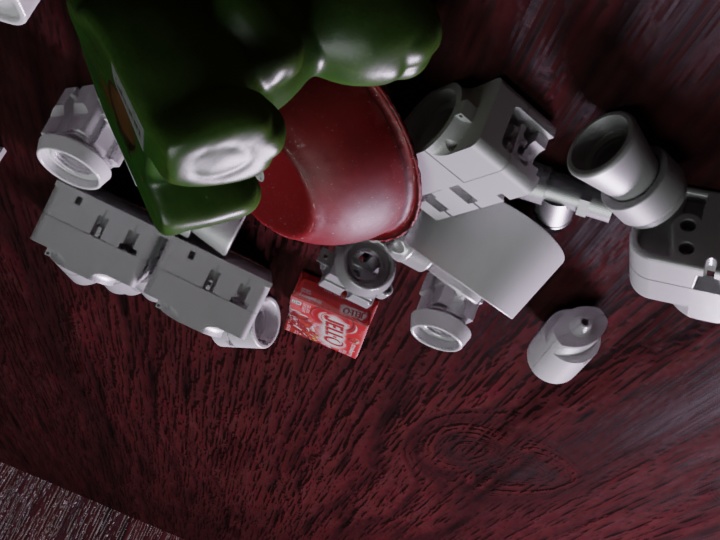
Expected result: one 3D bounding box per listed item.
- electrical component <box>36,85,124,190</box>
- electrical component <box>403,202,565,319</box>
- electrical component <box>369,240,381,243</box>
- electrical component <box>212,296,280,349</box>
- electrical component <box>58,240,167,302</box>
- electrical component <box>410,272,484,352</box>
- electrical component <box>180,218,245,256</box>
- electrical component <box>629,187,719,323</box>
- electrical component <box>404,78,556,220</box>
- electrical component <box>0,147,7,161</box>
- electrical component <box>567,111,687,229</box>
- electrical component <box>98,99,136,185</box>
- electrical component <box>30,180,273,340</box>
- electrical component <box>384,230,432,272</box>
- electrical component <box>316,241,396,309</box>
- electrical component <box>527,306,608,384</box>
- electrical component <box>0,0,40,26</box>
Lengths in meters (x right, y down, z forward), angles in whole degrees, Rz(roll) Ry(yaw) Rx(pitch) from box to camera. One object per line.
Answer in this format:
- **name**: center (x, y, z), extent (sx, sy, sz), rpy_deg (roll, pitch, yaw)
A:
- **electrical component**: center (-0.203, -0.097, 0.798), extent (0.078, 0.057, 0.058), rpy_deg (2, 148, 39)
- **electrical component**: center (0.080, -0.014, 0.717), extent (0.099, 0.064, 0.099), rpy_deg (35, -177, -2)
- **electrical component**: center (-0.001, -0.062, 0.707), extent (0.081, 0.043, 0.043), rpy_deg (50, 147, -20)
- **electrical component**: center (-0.108, 0.047, 1.016), extent (0.047, 0.055, 0.055), rpy_deg (5, 150, 28)
- **electrical component**: center (-0.219, 0.000, 1.015), extent (0.138, 0.052, 0.073), rpy_deg (11, 153, 25)
- **electrical component**: center (0.067, 0.029, 0.823), extent (0.048, 0.055, 0.066), rpy_deg (29, 155, -14)
- **electrical component**: center (-0.122, -0.042, 0.855), extent (0.055, 0.045, 0.045), rpy_deg (26, 156, -5)
- **electrical component**: center (0.209, -0.007, 0.630), extent (0.095, 0.053, 0.059), rpy_deg (13, 154, 21)
- **electrical component**: center (0.059, -0.071, 0.632), extent (0.056, 0.050, 0.089), rpy_deg (36, 153, -26)
- **electrical component**: center (-0.371, -0.071, 0.919), extent (0.079, 0.121, 0.063), rpy_deg (13, 151, 21)
- **electrical component**: center (0.149, -0.055, 0.596), extent (0.055, 0.045, 0.045), rpy_deg (37, 152, -30)
- **electrical component**: center (-0.122, -0.092, 0.726), extent (0.076, 0.047, 0.083), rpy_deg (18, 144, 26)
- **electrical component**: center (-0.170, -0.008, 0.898), extent (0.186, 0.060, 0.105), rpy_deg (26, -177, -7)
- **electrical component**: center (0.050, -0.014, 0.778), extent (0.061, 0.035, 0.035), rpy_deg (28, 155, -18)
- **electrical component**: center (0.000, 0.000, 0.837), extent (0.066, 0.048, 0.055), rpy_deg (27, 163, -8)
- **electrical component**: center (0.157, 0.053, 0.810), extent (0.043, 0.043, 0.081), rpy_deg (22, 156, 2)
- **electrical component**: center (-0.208, -0.193, 0.603), extent (0.054, 0.059, 0.095), rpy_deg (18, 156, 11)
